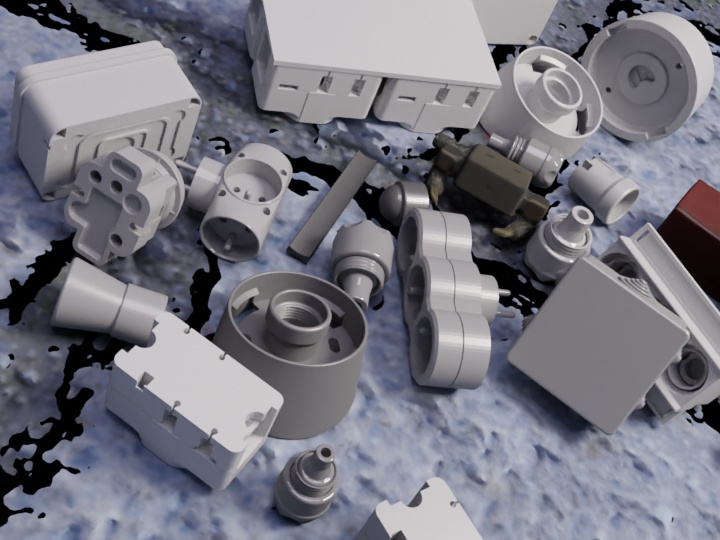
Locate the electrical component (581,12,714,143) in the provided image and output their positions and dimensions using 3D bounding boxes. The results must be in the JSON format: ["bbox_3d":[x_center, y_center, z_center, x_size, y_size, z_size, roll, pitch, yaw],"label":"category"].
[{"bbox_3d":[0.254,-0.172,0.938,0.108,0.108,0.060,43,45,14],"label":"electrical component"}]

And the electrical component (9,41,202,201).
[{"bbox_3d":[-0.174,-0.103,0.730,0.113,0.078,0.057,-20,66,-33],"label":"electrical component"}]

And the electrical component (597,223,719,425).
[{"bbox_3d":[0.219,0.039,0.776,0.063,0.079,0.121,8,44,-53],"label":"electrical component"}]

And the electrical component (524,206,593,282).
[{"bbox_3d":[0.153,-0.022,0.804,0.043,0.062,0.043,11,50,-13],"label":"electrical component"}]

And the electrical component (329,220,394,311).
[{"bbox_3d":[0.000,0.000,0.739,0.043,0.043,0.062,16,50,-9],"label":"electrical component"}]

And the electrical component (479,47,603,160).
[{"bbox_3d":[0.153,-0.139,0.914,0.099,0.064,0.099,12,60,-23],"label":"electrical component"}]

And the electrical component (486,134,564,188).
[{"bbox_3d":[0.132,-0.092,0.872,0.061,0.035,0.035,27,48,4],"label":"electrical component"}]

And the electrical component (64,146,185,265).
[{"bbox_3d":[-0.150,-0.047,0.700,0.058,0.078,0.057,33,28,5],"label":"electrical component"}]

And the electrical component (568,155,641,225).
[{"bbox_3d":[0.197,-0.066,0.874,0.040,0.040,0.046,-26,60,-35],"label":"electrical component"}]

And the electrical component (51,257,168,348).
[{"bbox_3d":[-0.152,0.023,0.663,0.065,0.044,0.044,20,48,-13],"label":"electrical component"}]

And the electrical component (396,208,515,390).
[{"bbox_3d":[0.072,0.020,0.745,0.074,0.052,0.138,7,51,-16],"label":"electrical component"}]

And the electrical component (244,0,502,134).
[{"bbox_3d":[0.007,-0.173,0.869,0.186,0.060,0.105,2,52,-20],"label":"electrical component"}]

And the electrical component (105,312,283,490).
[{"bbox_3d":[-0.099,0.079,0.628,0.089,0.055,0.050,35,49,8],"label":"electrical component"}]

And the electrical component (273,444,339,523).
[{"bbox_3d":[-0.028,0.119,0.619,0.035,0.061,0.035,11,50,-13],"label":"electrical component"}]

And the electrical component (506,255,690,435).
[{"bbox_3d":[0.163,0.048,0.730,0.100,0.099,0.048,37,16,11],"label":"electrical component"}]

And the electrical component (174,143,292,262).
[{"bbox_3d":[-0.095,-0.054,0.744,0.079,0.044,0.077,22,48,-3],"label":"electrical component"}]

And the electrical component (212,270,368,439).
[{"bbox_3d":[-0.044,0.049,0.684,0.099,0.064,0.099,12,36,-9],"label":"electrical component"}]

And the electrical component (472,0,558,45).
[{"bbox_3d":[0.121,-0.257,0.950,0.109,0.108,0.056,-4,52,-24],"label":"electrical component"}]

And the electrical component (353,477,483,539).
[{"bbox_3d":[0.041,0.174,0.607,0.050,0.055,0.089,-18,62,-32],"label":"electrical component"}]
